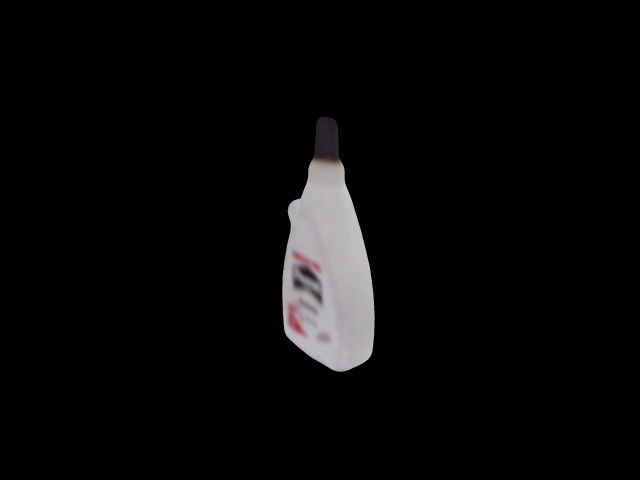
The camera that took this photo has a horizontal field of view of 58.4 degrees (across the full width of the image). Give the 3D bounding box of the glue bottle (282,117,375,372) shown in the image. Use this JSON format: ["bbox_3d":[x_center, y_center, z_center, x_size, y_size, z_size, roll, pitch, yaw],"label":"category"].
[{"bbox_3d":[0.004,0.001,0.400,0.037,0.173,0.077,-17,27,-38],"label":"glue bottle"}]
